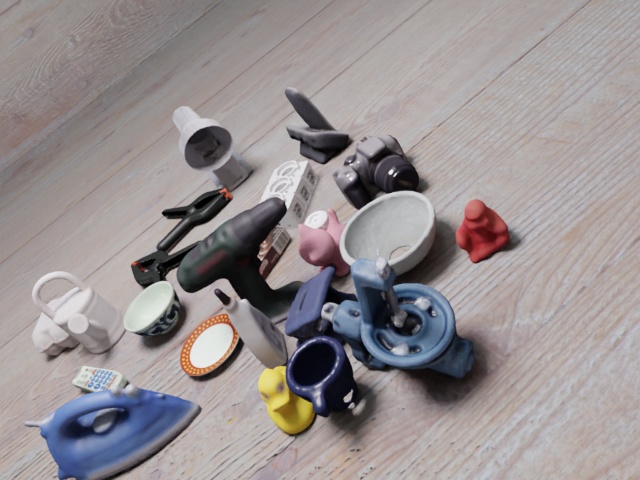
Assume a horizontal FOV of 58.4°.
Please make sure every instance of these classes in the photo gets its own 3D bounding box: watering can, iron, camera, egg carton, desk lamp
[{"bbox_3d":[-0.496,0.143,1.177,0.172,0.195,0.101,6,53,43],"label":"watering can"},{"bbox_3d":[-0.340,0.289,0.932,0.258,0.142,0.118,-27,37,12],"label":"iron"},{"bbox_3d":[0.108,-0.126,1.065,0.143,0.101,0.136,-38,36,-2],"label":"camera"},{"bbox_3d":[-0.588,0.189,1.308,0.107,0.070,0.150,-25,37,15],"label":"egg carton"},{"bbox_3d":[-0.264,-0.216,1.373,0.118,0.214,0.202,-39,36,-3],"label":"desk lamp"}]

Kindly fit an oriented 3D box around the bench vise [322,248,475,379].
[{"bbox_3d":[0.071,0.102,0.738,0.206,0.220,0.121,-12,42,29],"label":"bench vise"}]

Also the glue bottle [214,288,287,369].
[{"bbox_3d":[-0.112,0.129,0.897,0.037,0.174,0.078,-29,37,10],"label":"glue bottle"}]

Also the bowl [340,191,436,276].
[{"bbox_3d":[0.120,0.003,0.933,0.167,0.075,0.167,-22,38,19],"label":"bowl"}]

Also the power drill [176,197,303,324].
[{"bbox_3d":[-0.111,0.047,0.958,0.229,0.209,0.075,-27,37,13],"label":"power drill"}]

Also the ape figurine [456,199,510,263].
[{"bbox_3d":[0.238,-0.022,0.850,0.077,0.092,0.076,2,51,41],"label":"ape figurine"}]

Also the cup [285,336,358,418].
[{"bbox_3d":[0.014,0.202,0.780,0.091,0.095,0.117,-26,37,13],"label":"cup"}]

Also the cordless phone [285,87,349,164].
[{"bbox_3d":[-0.032,-0.272,1.270,0.094,0.186,0.147,-47,37,-14],"label":"cordless phone"}]

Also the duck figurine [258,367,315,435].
[{"bbox_3d":[-0.056,0.218,0.828,0.077,0.086,0.104,-31,36,7],"label":"duck figurine"}]

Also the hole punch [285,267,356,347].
[{"bbox_3d":[-0.010,0.108,0.908,0.100,0.091,0.109,-10,43,32],"label":"hole punch"}]

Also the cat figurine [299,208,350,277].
[{"bbox_3d":[0.009,0.004,0.986,0.067,0.118,0.128,-3,48,37],"label":"cat figurine"}]
